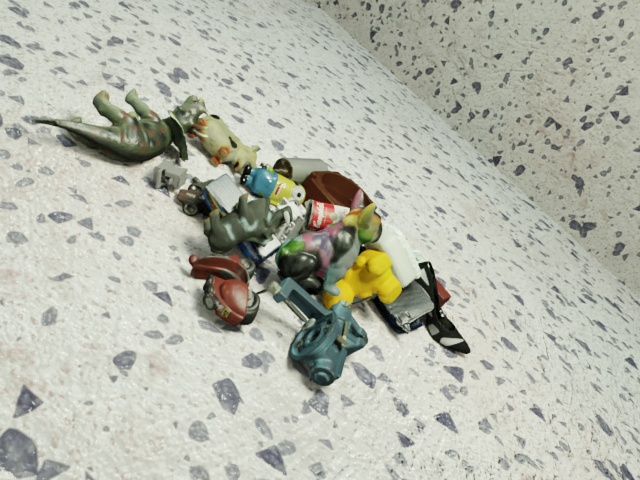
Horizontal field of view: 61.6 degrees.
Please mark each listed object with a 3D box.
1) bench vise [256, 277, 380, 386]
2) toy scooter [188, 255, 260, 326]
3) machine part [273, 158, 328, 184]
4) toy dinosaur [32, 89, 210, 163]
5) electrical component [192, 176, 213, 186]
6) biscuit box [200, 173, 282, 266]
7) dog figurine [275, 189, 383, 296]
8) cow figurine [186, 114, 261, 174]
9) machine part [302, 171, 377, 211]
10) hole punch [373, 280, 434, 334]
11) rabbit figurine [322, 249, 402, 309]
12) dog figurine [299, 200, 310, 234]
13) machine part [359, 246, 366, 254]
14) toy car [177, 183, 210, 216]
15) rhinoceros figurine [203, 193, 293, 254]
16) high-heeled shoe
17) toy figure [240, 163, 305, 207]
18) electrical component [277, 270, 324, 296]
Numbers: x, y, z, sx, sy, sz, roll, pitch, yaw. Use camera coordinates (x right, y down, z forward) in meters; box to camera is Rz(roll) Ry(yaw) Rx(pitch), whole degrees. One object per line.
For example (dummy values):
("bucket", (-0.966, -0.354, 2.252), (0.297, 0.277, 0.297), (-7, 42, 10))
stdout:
("bench vise", (-0.007, 0.153, 1.044), (0.240, 0.129, 0.224), (47, 43, -16))
("toy scooter", (-0.187, 0.082, 1.020), (0.135, 0.075, 0.184), (21, 30, -24))
("machine part", (-0.055, -0.200, 1.560), (0.243, 0.079, 0.079), (-10, 53, -51))
("toy dinosaur", (-0.414, -0.234, 1.201), (0.192, 0.131, 0.405), (40, 36, 6))
("electrical component", (-0.260, -0.123, 1.287), (0.094, 0.021, 0.063), (39, 29, 6))
("biscuit box", (-0.171, -0.041, 1.161), (0.063, 0.059, 0.202), (-38, 91, -32))
("dog figurine", (0.029, -0.007, 1.123), (0.191, 0.219, 0.109), (21, 17, -28))
("cow figurine", (-0.241, -0.246, 1.415), (0.195, 0.085, 0.127), (48, 40, -6))
("machine part", (0.055, -0.107, 1.535), (0.201, 0.087, 0.202), (-9, 51, -51))
("hole punch", (0.198, 0.167, 1.310), (0.116, 0.092, 0.142), (-21, 61, -23))
("rabbit figurine", (0.070, 0.095, 1.212), (0.163, 0.173, 0.121), (32, -24, 48))
("dog figurine", (0.000, -0.007, 1.337), (0.190, 0.121, 0.172), (15, 66, -63))
("machine part", (0.078, 0.042, 1.317), (0.139, 0.084, 0.039), (-12, 49, -25))
("toy car", (-0.224, -0.068, 1.220), (0.202, 0.053, 0.089), (27, 34, -19))
("rhinoceros figurine", (-0.143, -0.034, 1.094), (0.190, 0.073, 0.112), (-24, 84, -28))
("high-heeled shoe", (0.312, 0.166, 1.352), (0.249, 0.145, 0.086), (39, 30, 8))
("toy figure", (-0.120, -0.142, 1.403), (0.180, 0.082, 0.089), (23, 35, -19))
("electrical component", (-0.052, 0.089, 1.177), (0.119, 0.047, 0.075), (-8, 51, -50))
